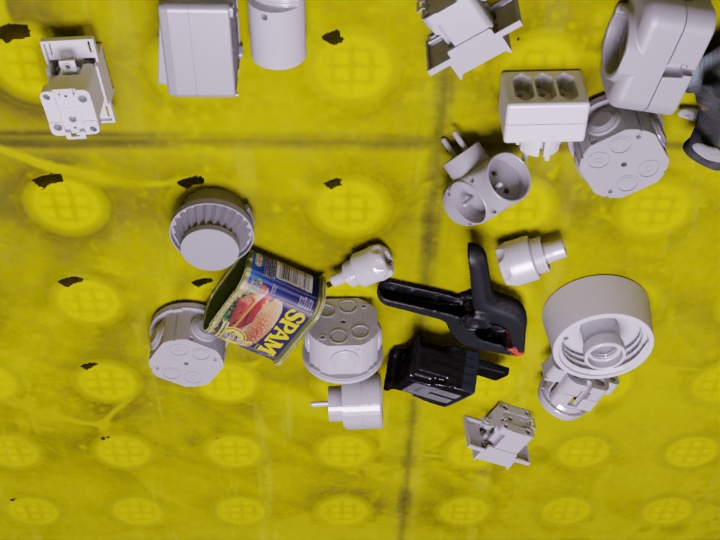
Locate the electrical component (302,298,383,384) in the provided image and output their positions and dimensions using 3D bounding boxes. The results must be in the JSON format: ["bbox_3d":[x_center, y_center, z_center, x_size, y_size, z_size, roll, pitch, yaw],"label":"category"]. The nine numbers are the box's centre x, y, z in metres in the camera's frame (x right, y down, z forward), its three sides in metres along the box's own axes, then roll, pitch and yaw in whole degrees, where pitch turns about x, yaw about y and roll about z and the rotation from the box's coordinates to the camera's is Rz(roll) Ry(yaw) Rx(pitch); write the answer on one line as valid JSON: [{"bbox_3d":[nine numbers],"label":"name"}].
[{"bbox_3d":[-0.017,0.068,1.054,0.080,0.080,0.051,0,130,-2],"label":"electrical component"}]

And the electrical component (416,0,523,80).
[{"bbox_3d":[0.079,-0.189,0.820,0.081,0.042,0.063,-27,127,23],"label":"electrical component"}]

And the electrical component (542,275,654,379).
[{"bbox_3d":[0.239,0.064,1.067,0.108,0.060,0.108,0,136,0],"label":"electrical component"}]

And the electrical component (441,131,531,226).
[{"bbox_3d":[0.097,-0.083,0.918,0.079,0.044,0.077,55,152,-4],"label":"electrical component"}]

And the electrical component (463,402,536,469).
[{"bbox_3d":[0.160,0.183,1.201,0.081,0.042,0.063,19,130,-20],"label":"electrical component"}]

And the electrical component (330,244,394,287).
[{"bbox_3d":[0.000,0.000,1.016,0.061,0.035,0.035,-22,132,23],"label":"electrical component"}]

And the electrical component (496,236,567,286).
[{"bbox_3d":[0.161,-0.012,1.001,0.062,0.043,0.043,-18,133,15],"label":"electrical component"}]

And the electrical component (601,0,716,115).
[{"bbox_3d":[0.225,-0.171,0.832,0.059,0.053,0.095,7,135,-8],"label":"electrical component"}]

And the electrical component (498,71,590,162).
[{"bbox_3d":[0.149,-0.120,0.887,0.066,0.047,0.076,-1,136,0],"label":"electrical component"}]

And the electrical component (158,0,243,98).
[{"bbox_3d":[-0.122,-0.184,0.805,0.061,0.061,0.096,0,136,-2],"label":"electrical component"}]

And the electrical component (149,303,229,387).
[{"bbox_3d":[-0.172,0.075,1.076,0.080,0.051,0.080,-1,136,-1],"label":"electrical component"}]

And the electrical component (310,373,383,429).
[{"bbox_3d":[-0.014,0.137,1.107,0.074,0.052,0.138,-2,170,1],"label":"electrical component"}]

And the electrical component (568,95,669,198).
[{"bbox_3d":[0.217,-0.104,0.902,0.080,0.051,0.080,-1,136,-1],"label":"electrical component"}]

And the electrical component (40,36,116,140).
[{"bbox_3d":[-0.223,-0.141,0.847,0.042,0.063,0.081,-4,135,2],"label":"electrical component"}]

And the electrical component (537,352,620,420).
[{"bbox_3d":[0.222,0.120,1.127,0.078,0.058,0.057,15,130,-16],"label":"electrical component"}]

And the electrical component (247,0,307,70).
[{"bbox_3d":[-0.063,-0.196,0.808,0.043,0.043,0.081,0,136,-1],"label":"electrical component"}]
